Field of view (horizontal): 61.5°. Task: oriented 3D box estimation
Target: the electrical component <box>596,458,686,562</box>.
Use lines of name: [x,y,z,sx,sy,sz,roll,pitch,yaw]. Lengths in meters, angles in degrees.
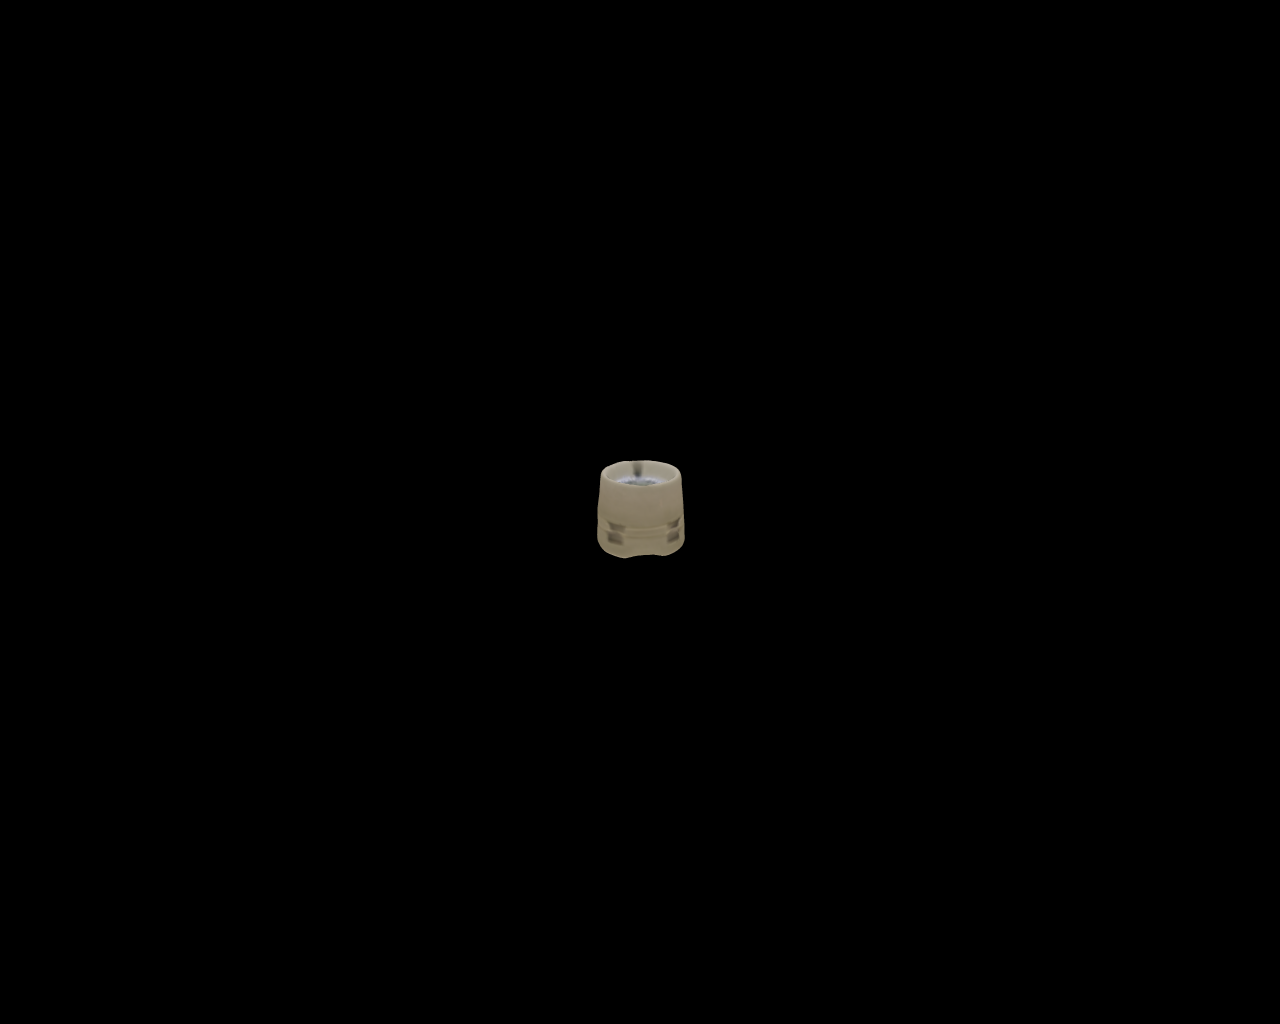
electrical component: [0.001,-0.003,0.650,0.055,0.047,0.055,0,22,0]
